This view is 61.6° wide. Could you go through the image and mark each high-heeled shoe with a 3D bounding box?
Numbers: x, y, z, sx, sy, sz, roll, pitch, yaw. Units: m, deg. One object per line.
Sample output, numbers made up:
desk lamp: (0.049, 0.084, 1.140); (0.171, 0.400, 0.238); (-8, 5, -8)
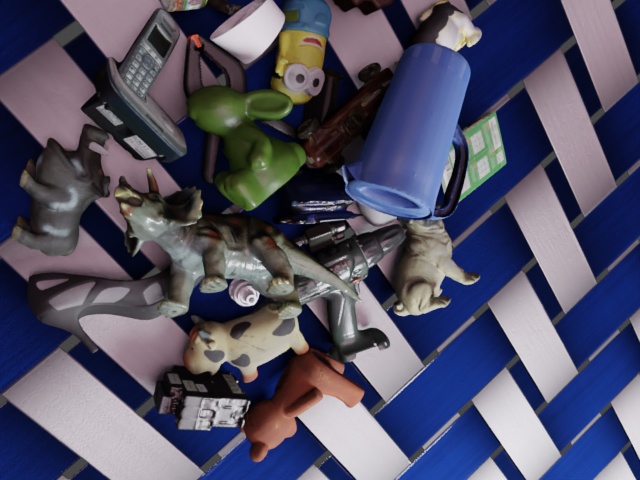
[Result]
high-heeled shoe: (-0.295, 0.058, 0.804); (0.249, 0.086, 0.145); (-36, 84, -30)

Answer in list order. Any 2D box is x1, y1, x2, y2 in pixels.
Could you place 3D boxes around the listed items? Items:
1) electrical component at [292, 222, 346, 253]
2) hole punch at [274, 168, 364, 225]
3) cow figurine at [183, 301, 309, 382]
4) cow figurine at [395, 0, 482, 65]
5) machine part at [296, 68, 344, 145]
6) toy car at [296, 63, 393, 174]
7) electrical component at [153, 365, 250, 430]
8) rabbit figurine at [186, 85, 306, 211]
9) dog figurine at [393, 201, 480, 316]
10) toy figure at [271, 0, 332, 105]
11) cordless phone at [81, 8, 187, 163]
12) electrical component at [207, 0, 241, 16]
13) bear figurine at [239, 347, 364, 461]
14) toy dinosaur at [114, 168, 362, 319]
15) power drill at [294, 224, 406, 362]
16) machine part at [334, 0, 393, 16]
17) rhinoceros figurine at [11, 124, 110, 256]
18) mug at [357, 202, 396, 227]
electrical component: (-0.002, -0.003, 0.901); (0.094, 0.063, 0.021); (-21, 67, -9)
hole punch: (-0.011, -0.069, 0.852); (0.142, 0.116, 0.092); (-3, 96, -23)
cow figurine: (-0.128, 0.161, 0.875); (0.195, 0.086, 0.127); (-23, 117, -13)
cow figurine: (0.180, -0.313, 0.890); (0.098, 0.068, 0.167); (44, 81, -20)
machine part: (0.006, -0.204, 0.864); (0.084, 0.039, 0.138); (0, 105, -15)
toy car: (0.052, -0.191, 0.839); (0.202, 0.053, 0.089); (-43, 117, -9)
electrical component: (-0.192, 0.249, 0.853); (0.134, 0.115, 0.058); (12, 94, -25)
rabbit figurine: (-0.105, -0.148, 0.752); (0.159, 0.121, 0.170); (-37, 108, -1)
dog figurine: (0.168, 0.023, 0.967); (0.172, 0.121, 0.190); (-38, 100, -14)
toy figure: (-0.027, -0.294, 0.804); (0.082, 0.089, 0.180); (5, 93, -10)
cordless phone: (-0.225, -0.213, 0.745); (0.146, 0.089, 0.184); (48, 52, -44)
electrical component: (-0.121, -0.370, 0.754); (0.045, 0.078, 0.102); (30, 85, -3)
bear figurine: (-0.040, 0.288, 0.926); (0.132, 0.120, 0.196); (33, 91, -30)
toy dinosaur: (-0.125, 0.014, 0.805); (0.404, 0.192, 0.131); (11, 141, -37)
power drill: (0.063, 0.098, 0.932); (0.232, 0.086, 0.207); (-19, 115, -9)
machine part: (0.072, -0.441, 0.820); (0.179, 0.056, 0.179); (-6, 106, -23)
rhinoceros figurine: (-0.347, -0.068, 0.731); (0.112, 0.073, 0.190); (19, 96, -24)
mug: (0.106, -0.075, 0.905); (0.081, 0.110, 0.107); (-29, 126, -25)
